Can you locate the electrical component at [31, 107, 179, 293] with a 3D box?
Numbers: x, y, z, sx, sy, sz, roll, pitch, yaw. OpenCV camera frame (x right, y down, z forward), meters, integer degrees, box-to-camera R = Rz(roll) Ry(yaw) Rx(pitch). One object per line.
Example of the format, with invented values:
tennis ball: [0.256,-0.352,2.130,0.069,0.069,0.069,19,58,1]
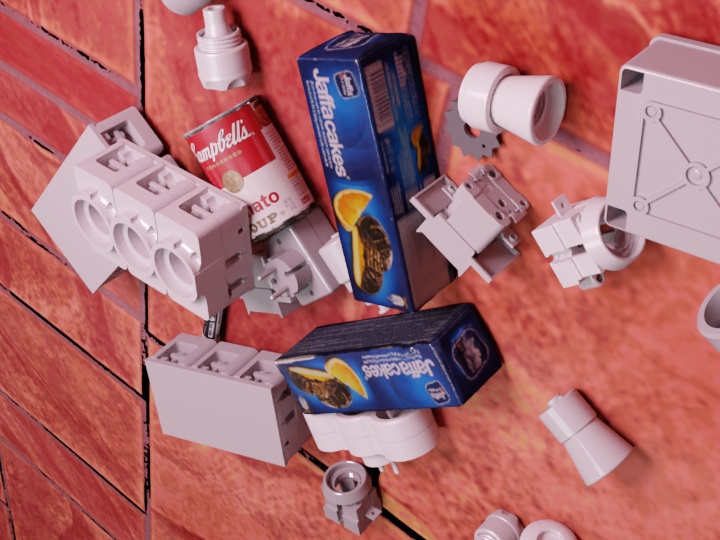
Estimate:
electrical component: [-0.237,-0.066,1.039,0.105,0.060,0.186,54,141,-1]

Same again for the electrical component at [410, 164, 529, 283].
electrical component: [0.081,-0.037,0.757,0.081,0.042,0.063,46,137,6]

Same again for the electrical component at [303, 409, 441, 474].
electrical component: [0.014,0.150,0.955,0.138,0.052,0.073,-2,116,46]

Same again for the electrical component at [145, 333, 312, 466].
electrical component: [-0.124,0.122,1.045,0.150,0.062,0.089,9,121,30]

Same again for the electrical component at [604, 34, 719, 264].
electrical component: [0.201,-0.064,0.604,0.109,0.056,0.108,23,133,32]

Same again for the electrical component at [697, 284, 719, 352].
electrical component: [0.270,0.032,0.611,0.074,0.052,0.138,42,145,-20]

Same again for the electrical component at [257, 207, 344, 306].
electrical component: [-0.053,-0.002,0.889,0.047,0.077,0.065,-25,99,51]

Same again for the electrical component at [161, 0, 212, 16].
electrical component: [-0.123,-0.225,0.821,0.078,0.040,0.040,-18,104,50]

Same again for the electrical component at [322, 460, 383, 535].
electrical component: [-0.010,0.217,1.037,0.066,0.048,0.055,21,139,34]

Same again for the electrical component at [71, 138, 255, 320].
electrical component: [-0.164,-0.033,0.884,0.150,0.062,0.089,28,138,30]

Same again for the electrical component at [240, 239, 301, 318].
electrical component: [-0.078,0.004,0.948,0.081,0.042,0.063,2,116,43]

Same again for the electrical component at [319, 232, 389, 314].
electrical component: [0.000,0.000,0.866,0.040,0.040,0.078,-28,97,51]

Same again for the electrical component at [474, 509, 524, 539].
electrical component: [0.111,0.233,0.913,0.035,0.061,0.035,26,134,30]

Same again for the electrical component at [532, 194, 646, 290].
electrical component: [0.151,-0.020,0.697,0.066,0.048,0.055,59,149,-7]

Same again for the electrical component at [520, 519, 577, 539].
electrical component: [0.154,0.241,0.891,0.048,0.048,0.062,30,142,27]

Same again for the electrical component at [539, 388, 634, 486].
electrical component: [0.164,0.120,0.793,0.065,0.044,0.044,51,142,10]

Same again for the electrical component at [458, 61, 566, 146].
electrical component: [0.097,-0.107,0.686,0.055,0.045,0.045,21,132,34]

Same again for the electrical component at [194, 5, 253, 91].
electrical component: [-0.109,-0.175,0.842,0.043,0.043,0.062,18,129,36]
